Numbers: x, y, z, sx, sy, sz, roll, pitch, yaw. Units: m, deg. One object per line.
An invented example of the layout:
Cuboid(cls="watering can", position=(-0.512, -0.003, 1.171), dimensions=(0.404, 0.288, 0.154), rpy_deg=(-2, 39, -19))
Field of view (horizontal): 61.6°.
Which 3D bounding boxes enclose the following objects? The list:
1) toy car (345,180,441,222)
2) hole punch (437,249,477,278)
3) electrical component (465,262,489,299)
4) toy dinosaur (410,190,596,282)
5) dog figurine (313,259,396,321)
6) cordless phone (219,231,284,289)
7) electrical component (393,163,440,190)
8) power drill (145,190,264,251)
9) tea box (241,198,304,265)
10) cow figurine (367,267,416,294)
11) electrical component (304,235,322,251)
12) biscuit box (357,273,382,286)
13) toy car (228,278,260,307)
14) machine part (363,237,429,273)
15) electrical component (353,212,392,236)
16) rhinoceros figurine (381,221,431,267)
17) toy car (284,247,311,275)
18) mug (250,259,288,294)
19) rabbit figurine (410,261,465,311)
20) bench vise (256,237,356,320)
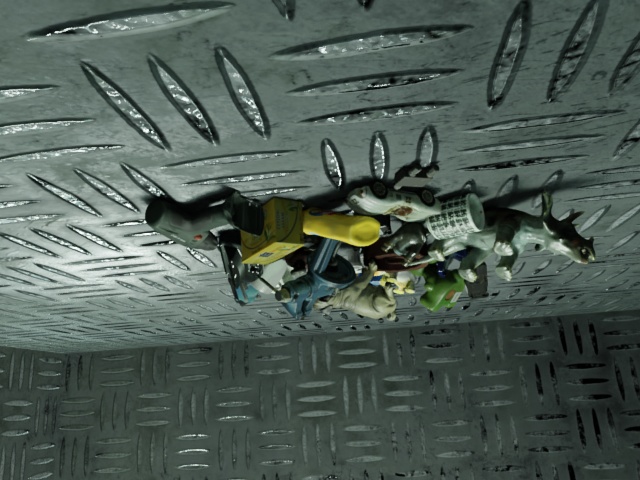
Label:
Cuboid(cls="toy car", position=(0.145, -0.072, 1.048), dimensions=(0.202, 0.056, 0.073), rpy_deg=(5, 161, -28))
Cuboid(cls="hole punch", position=(0.329, 0.034, 1.330), dimensions=(0.092, 0.116, 0.142), rpy_deg=(-15, 163, 17))
Cuboid(cls="electrical component", position=(0.417, 0.077, 1.462), dimensions=(0.058, 0.115, 0.134), rpy_deg=(-11, 118, 6))
Cuboid(cls="toy dinosaur", position=(0.372, -0.014, 1.169), dimensions=(0.405, 0.192, 0.131), rpy_deg=(2, 133, 52))
Cuboid(cls="dog figurine", position=(0.082, 0.161, 1.359), dimensions=(0.190, 0.172, 0.121), rpy_deg=(-28, 157, -19))
Cuboid(cls="cordless phone", position=(-0.144, 0.025, 1.294), dimensions=(0.184, 0.089, 0.146), rpy_deg=(-21, 139, -18))
Cuboid(cls="electrical component", position=(0.172, -0.113, 0.974), dimensions=(0.063, 0.021, 0.094), rpy_deg=(2, 162, -19))
Cuboid(cls="power drill", position=(-0.217, -0.034, 1.085), dimensions=(0.207, 0.086, 0.231), rpy_deg=(-4, 163, 29))
Cuboid(cls="tea box", position=(-0.103, -0.014, 1.121), dimensions=(0.068, 0.098, 0.169), rpy_deg=(5, 160, -30))
Cuboid(cls="cow figurine", position=(0.209, 0.085, 1.555), dimensions=(0.167, 0.098, 0.068), rpy_deg=(31, 151, -31))
Cuboid(cls="electrical component", position=(-0.002, -0.004, 1.262), dimensions=(0.078, 0.045, 0.102), rpy_deg=(-2, 163, 0))
Cuboid(cls="biscuit box", position=(0.106, 0.101, 1.605), dimensions=(0.203, 0.063, 0.059), rpy_deg=(0, 162, -14))
Cuboid(cls="toy car", position=(-0.210, 0.133, 1.588), dimensions=(0.103, 0.109, 0.161), rpy_deg=(-18, 176, -15))
Cuboid(cls="machine part", position=(0.200, 0.039, 1.422), dimensions=(0.179, 0.056, 0.179), rpy_deg=(-2, 160, -1))
Cuboid(cls="electrical component", position=(0.109, -0.041, 1.158), dimensions=(0.075, 0.048, 0.119), rpy_deg=(-10, 162, 18))
Cuboid(cls="rhinoceros figurine", position=(0.193, -0.005, 1.178), dimensions=(0.073, 0.112, 0.190), rpy_deg=(34, -178, 7))
Cuboid(cls="toy car", position=(-0.013, 0.047, 1.344), dimensions=(0.053, 0.089, 0.202), rpy_deg=(-27, 156, 34))
Cuboid(cls="mug", position=(-0.130, 0.072, 1.415), dimensions=(0.080, 0.110, 0.107), rpy_deg=(35, 107, -19))
Cuboid(cls="rabbit figurine", position=(0.308, 0.090, 1.485), dimensions=(0.121, 0.170, 0.159), rpy_deg=(-13, 134, -36))
Cuboid(cls="bench vise", position=(0.001, 0.059, 1.200), dimensions=(0.223, 0.129, 0.240), rpy_deg=(-2, 129, -37))
